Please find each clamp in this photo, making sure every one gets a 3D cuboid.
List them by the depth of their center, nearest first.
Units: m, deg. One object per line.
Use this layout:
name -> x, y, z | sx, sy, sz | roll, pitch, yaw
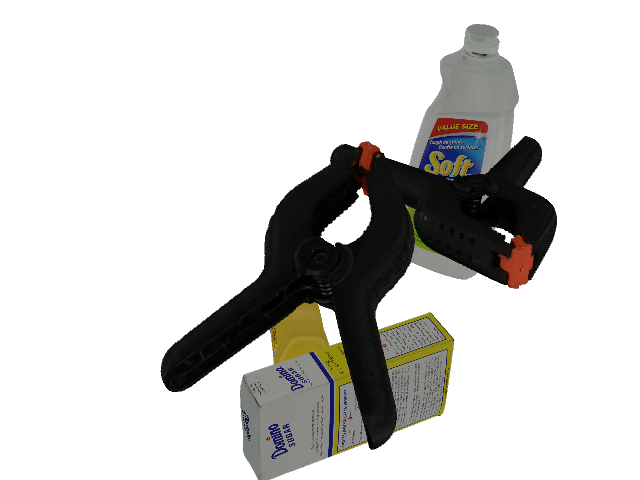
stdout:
clamp -> 0.009, 0.025, 0.546 | 0.120, 0.171, 0.039 | 24, -26, 16
clamp -> 0.094, -0.027, 0.738 | 0.164, 0.036, 0.210 | -1, 26, -3

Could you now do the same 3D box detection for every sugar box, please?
sugar box -> 0.021, 0.128, 0.879 | 0.176, 0.093, 0.048 | -14, 40, -20

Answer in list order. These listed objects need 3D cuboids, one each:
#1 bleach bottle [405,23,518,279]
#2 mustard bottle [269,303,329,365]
bleach bottle -> 0.129, -0.086, 1.014 | 0.103, 0.251, 0.068 | 23, 40, 24
mustard bottle -> -0.026, 0.089, 1.095 | 0.058, 0.096, 0.191 | -1, 27, -7
